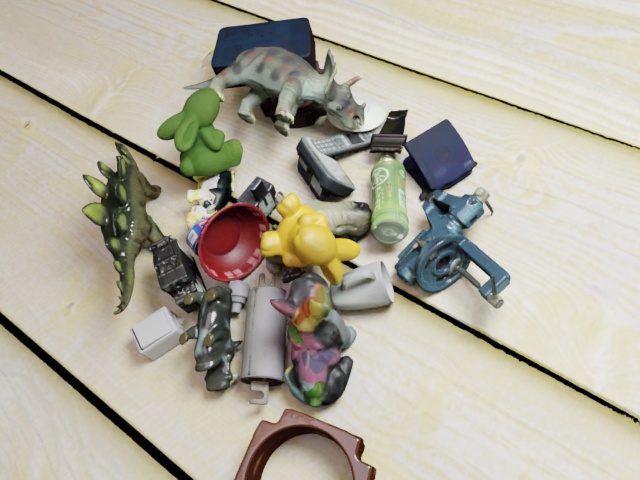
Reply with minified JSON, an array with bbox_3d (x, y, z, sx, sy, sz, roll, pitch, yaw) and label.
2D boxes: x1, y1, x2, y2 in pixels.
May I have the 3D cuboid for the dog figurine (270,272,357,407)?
[{"bbox_3d":[-0.016,0.162,0.882,0.109,0.219,0.191,3,63,18],"label":"dog figurine"}]

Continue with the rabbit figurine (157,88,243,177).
[{"bbox_3d":[-0.253,-0.226,1.104,0.121,0.170,0.159,29,41,33],"label":"rabbit figurine"}]

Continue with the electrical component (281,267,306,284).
[{"bbox_3d":[-0.036,0.096,0.992,0.045,0.102,0.078,-16,51,8],"label":"electrical component"}]

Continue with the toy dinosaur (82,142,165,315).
[{"bbox_3d":[-0.393,-0.039,1.083,0.105,0.198,0.472,-23,59,4],"label":"toy dinosaur"}]

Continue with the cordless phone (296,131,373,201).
[{"bbox_3d":[0.055,-0.165,1.122,0.184,0.088,0.147,-20,56,-20],"label":"cordless phone"}]

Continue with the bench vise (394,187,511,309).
[{"bbox_3d":[0.251,0.022,0.939,0.223,0.128,0.241,-39,44,0],"label":"bench vise"}]

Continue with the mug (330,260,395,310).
[{"bbox_3d":[0.070,0.088,0.970,0.107,0.109,0.081,-20,69,16],"label":"mug"}]

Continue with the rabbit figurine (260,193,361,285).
[{"bbox_3d":[-0.017,0.011,0.914,0.162,0.173,0.122,37,86,-12],"label":"rabbit figurine"}]

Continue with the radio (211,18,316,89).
[{"bbox_3d":[-0.125,-0.429,1.231,0.230,0.073,0.131,-3,62,9],"label":"radio"}]

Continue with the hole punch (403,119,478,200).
[{"bbox_3d":[0.236,-0.163,1.070,0.142,0.092,0.116,-31,64,-8],"label":"hole punch"}]

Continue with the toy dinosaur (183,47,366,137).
[{"bbox_3d":[-0.097,-0.336,1.122,0.405,0.131,0.192,26,78,19],"label":"toy dinosaur"}]

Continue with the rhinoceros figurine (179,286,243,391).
[{"bbox_3d":[-0.194,0.176,0.976,0.073,0.112,0.190,-11,72,22],"label":"rhinoceros figurine"}]

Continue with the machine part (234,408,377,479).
[{"bbox_3d":[-0.026,0.386,0.843,0.202,0.087,0.201,15,67,21],"label":"machine part"}]

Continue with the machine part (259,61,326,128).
[{"bbox_3d":[-0.055,-0.337,1.243,0.179,0.056,0.179,-5,63,9],"label":"machine part"}]

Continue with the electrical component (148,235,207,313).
[{"bbox_3d":[-0.271,0.073,1.044,0.058,0.114,0.134,-28,59,0],"label":"electrical component"}]

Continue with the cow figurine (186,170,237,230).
[{"bbox_3d":[-0.228,-0.082,1.135,0.098,0.068,0.167,-2,53,4],"label":"cow figurine"}]

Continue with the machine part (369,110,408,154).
[{"bbox_3d":[0.150,-0.224,1.124,0.084,0.039,0.139,0,43,25],"label":"machine part"}]

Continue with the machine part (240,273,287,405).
[{"bbox_3d":[-0.099,0.173,0.975,0.079,0.079,0.243,-5,62,10],"label":"machine part"}]

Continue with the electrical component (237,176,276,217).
[{"bbox_3d":[-0.129,-0.087,1.093,0.048,0.119,0.075,29,75,24],"label":"electrical component"}]

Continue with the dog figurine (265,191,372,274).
[{"bbox_3d":[-0.002,-0.005,1.044,0.191,0.121,0.172,13,101,-1],"label":"dog figurine"}]
